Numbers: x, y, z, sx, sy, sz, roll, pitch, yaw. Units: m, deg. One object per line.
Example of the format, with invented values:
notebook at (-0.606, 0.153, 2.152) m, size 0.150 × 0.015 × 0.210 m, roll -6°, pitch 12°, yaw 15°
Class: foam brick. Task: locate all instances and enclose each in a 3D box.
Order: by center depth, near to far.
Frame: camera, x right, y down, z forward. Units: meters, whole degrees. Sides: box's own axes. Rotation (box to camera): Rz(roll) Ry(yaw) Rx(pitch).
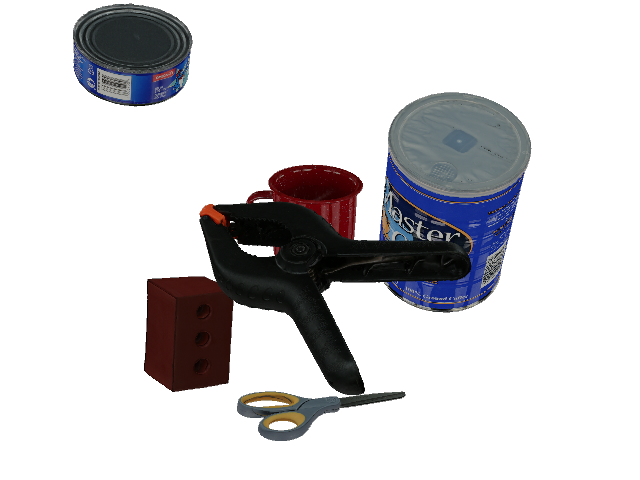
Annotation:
foam brick at (-0.104, 0.071, 0.839) m, size 0.052 × 0.078 × 0.051 m, roll -5°, pitch 14°, yaw -34°

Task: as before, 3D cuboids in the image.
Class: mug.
mug at (-0.018, -0.021, 1.065) m, size 0.117 × 0.081 × 0.093 m, roll 2°, pitch 26°, yaw 0°

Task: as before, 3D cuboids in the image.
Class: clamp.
clamp at (-0.010, 0.026, 0.633) m, size 0.172 × 0.039 × 0.120 m, roll 15°, pitch 43°, yaw 27°

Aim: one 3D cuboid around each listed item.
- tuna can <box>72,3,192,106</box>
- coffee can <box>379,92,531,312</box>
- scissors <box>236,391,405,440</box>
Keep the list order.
tuna can at (-0.138, -0.136, 0.784) m, size 0.086 × 0.034 × 0.086 m, roll 6°, pitch 43°, yaw -6°
coffee can at (0.098, -0.027, 0.817) m, size 0.103 × 0.103 × 0.140 m, roll 0°, pitch -40°, yaw -2°
scissors at (0.008, 0.194, 1.198) m, size 0.201 × 0.016 × 0.096 m, roll 2°, pitch 23°, yaw -10°
